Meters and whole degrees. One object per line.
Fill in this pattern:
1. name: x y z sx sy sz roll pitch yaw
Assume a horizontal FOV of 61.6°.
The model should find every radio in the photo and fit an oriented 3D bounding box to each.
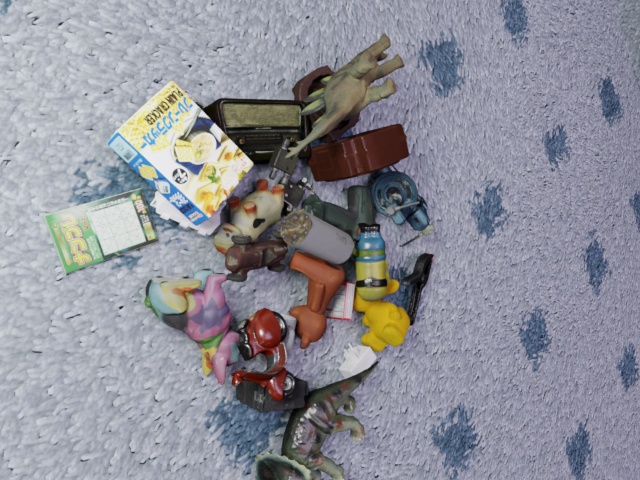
1. radio: -0.131 -0.231 1.160 0.229 0.073 0.131 -10 94 -37

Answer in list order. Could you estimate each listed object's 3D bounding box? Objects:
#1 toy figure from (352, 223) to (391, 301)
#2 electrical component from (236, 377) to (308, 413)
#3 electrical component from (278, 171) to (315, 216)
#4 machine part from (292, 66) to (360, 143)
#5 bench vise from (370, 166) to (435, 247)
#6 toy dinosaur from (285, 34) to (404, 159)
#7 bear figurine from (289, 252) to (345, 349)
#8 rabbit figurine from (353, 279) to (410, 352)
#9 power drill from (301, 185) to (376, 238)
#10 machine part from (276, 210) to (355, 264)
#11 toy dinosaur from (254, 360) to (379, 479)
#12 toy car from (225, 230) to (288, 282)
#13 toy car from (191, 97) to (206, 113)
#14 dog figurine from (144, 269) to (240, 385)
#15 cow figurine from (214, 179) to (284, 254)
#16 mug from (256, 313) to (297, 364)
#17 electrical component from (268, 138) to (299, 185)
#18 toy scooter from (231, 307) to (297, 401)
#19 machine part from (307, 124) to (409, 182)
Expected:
1. toy figure: 0.115 0.053 1.246 0.089 0.082 0.180 -27 117 -64
2. electrical component: -0.094 0.315 1.129 0.134 0.115 0.058 4 89 -37
3. electrical component: -0.061 -0.104 1.218 0.078 0.045 0.102 42 65 -20
4. machine part: 0.012 -0.323 1.286 0.179 0.056 0.179 2 86 -36
5. bench vise: 0.204 -0.082 1.348 0.223 0.129 0.240 62 20 -9
6. toy dinosaur: 0.060 -0.312 1.146 0.105 0.199 0.471 52 38 -16
7. bear figurine: -0.025 0.134 1.212 0.195 0.132 0.120 -65 165 14
8. rabbit figurine: 0.141 0.166 1.323 0.173 0.122 0.162 40 60 -8
9. power drill: 0.055 -0.023 1.287 0.207 0.086 0.232 6 84 -32
10. machine part: -0.002 -0.003 1.131 0.243 0.079 0.079 26 71 -51
11. toy dinosaur: -0.013 0.416 1.181 0.192 0.131 0.405 38 64 -31
12. toy car: -0.115 0.029 1.069 0.202 0.053 0.089 -7 106 -60
13. toy car: -0.253 -0.188 1.077 0.073 0.056 0.201 -21 98 -30
14. dog figurine: -0.235 0.172 1.039 0.191 0.109 0.219 -8 95 -38
15. cow figurine: -0.149 -0.032 1.122 0.195 0.086 0.127 -43 138 -44
16. mug: -0.092 0.215 1.148 0.080 0.110 0.107 11 93 -42
17. electrical component: -0.075 -0.167 1.147 0.063 0.021 0.094 19 93 -46
18. toy scooter: -0.119 0.222 1.036 0.135 0.075 0.184 1 68 -42
19. machine part: 0.088 -0.199 1.245 0.201 0.201 0.087 -26 105 -36
